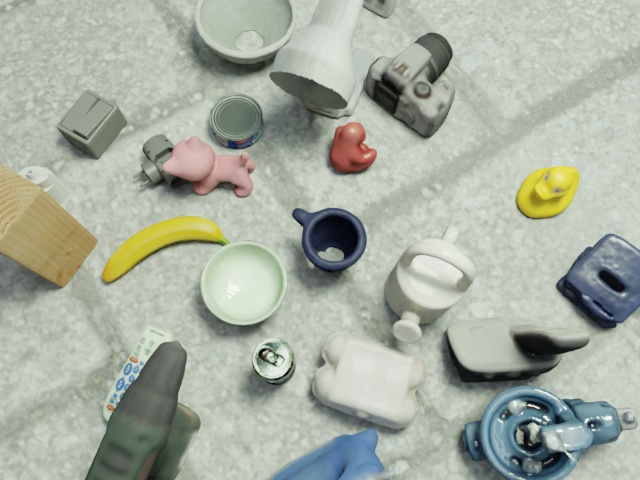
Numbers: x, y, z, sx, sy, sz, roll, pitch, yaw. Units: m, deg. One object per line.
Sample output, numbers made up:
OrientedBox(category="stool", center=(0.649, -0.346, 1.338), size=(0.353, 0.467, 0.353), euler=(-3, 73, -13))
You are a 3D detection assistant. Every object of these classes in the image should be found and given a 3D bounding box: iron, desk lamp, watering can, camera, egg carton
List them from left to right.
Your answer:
OrientedBox(category="iron", center=(-0.020, 0.336, 0.704), size=(0.258, 0.141, 0.118), euler=(-26, 75, -10))
OrientedBox(category="desk lamp", center=(0.012, -0.272, 0.861), size=(0.118, 0.213, 0.203), euler=(20, 73, 5))
OrientedBox(category="egg carton", center=(0.068, 0.193, 0.790), size=(0.150, 0.069, 0.107), euler=(16, 72, 3))
OrientedBox(category="camera", center=(0.167, -0.267, 0.924), size=(0.143, 0.101, 0.137), euler=(40, 75, 10))
OrientedBox(category="watering can", center=(0.149, 0.056, 0.772), size=(0.101, 0.194, 0.173), euler=(5, 72, 0))

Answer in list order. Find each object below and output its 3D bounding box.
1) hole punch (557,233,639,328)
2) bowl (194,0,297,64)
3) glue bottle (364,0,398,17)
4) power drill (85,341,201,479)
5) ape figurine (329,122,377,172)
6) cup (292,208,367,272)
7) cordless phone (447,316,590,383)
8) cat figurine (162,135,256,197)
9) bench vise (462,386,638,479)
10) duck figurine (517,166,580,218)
OrientedBox(category="hole punch", center=(0.422, 0.061, 0.834), size=(0.108, 0.091, 0.101), euler=(42, 76, 11))
OrientedBox(category="bowl", center=(-0.121, -0.356, 0.956), size=(0.167, 0.075, 0.167), euler=(1, 72, -2))
OrientedBox(category="glue bottle", center=(0.100, -0.448, 0.942), size=(0.078, 0.173, 0.037), euler=(35, 75, 9))
OrientedBox(category="power drill", center=(-0.208, 0.240, 0.693), size=(0.075, 0.208, 0.230), euler=(22, 73, 5))
OrientedBox(category="ape figurine", center=(0.050, -0.150, 0.887), size=(0.076, 0.092, 0.077), euler=(-28, 75, -10))
OrientedBox(category="cup", center=(0.008, 0.003, 0.836), size=(0.117, 0.095, 0.092), euler=(35, 74, 9))
OrientedBox(category="cordless phone", center=(0.255, 0.135, 0.755), size=(0.147, 0.185, 0.094), euler=(-6, 72, -4))
OrientedBox(category="cat figurine", center=(-0.164, -0.116, 0.855), size=(0.128, 0.118, 0.067), euler=(-1, 72, -2))
OrientedBox(category="bench vise", center=(0.297, 0.225, 0.709), size=(0.207, 0.220, 0.121), euler=(-25, 75, -9))
OrientedBox(category="duck figurine", center=(0.362, -0.086, 0.881), size=(0.105, 0.086, 0.077), euler=(-31, 76, -11))
